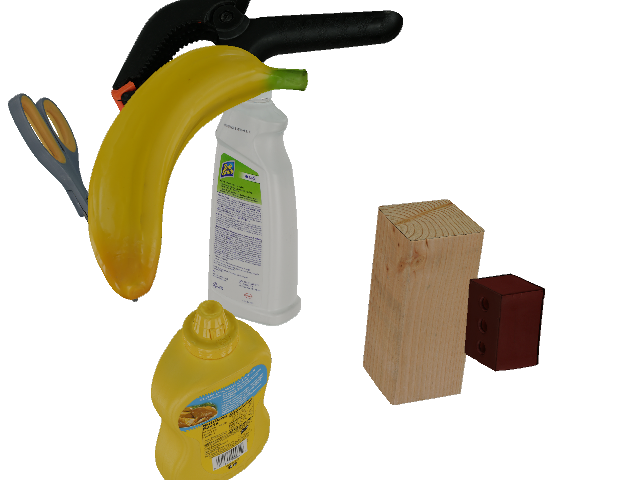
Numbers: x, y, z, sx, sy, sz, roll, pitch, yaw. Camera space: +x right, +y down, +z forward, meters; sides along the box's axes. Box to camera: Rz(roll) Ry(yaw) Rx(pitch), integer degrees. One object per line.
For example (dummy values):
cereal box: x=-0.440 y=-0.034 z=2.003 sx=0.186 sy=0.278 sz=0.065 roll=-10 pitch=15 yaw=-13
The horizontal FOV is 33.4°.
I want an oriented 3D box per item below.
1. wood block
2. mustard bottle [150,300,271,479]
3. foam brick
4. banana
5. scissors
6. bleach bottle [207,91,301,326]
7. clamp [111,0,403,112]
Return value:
wood block: x=0.111 y=0.069 z=1.190 sx=0.090 sy=0.206 sz=0.090 roll=-6 pitch=28 yaw=-20
mustard bottle: x=-0.083 y=0.113 z=0.817 sx=0.096 sy=0.192 sz=0.058 roll=-25 pitch=54 yaw=-25
foam brick: x=0.172 y=0.076 z=1.003 sx=0.051 sy=0.078 sz=0.053 roll=-7 pitch=18 yaw=-28
banana: x=-0.073 y=-0.050 z=0.540 sx=0.070 sy=0.037 sz=0.197 roll=17 pitch=46 yaw=15
scissors: x=-0.210 y=-0.046 z=0.944 sx=0.016 sy=0.201 sz=0.096 roll=-25 pitch=23 yaw=10
bleach bottle: x=-0.065 y=-0.043 z=1.111 sx=0.103 sy=0.251 sz=0.068 roll=15 pitch=24 yaw=25
clamp: x=-0.056 y=-0.151 z=0.782 sx=0.165 sy=0.210 sz=0.036 roll=43 pitch=-13 yaw=24
